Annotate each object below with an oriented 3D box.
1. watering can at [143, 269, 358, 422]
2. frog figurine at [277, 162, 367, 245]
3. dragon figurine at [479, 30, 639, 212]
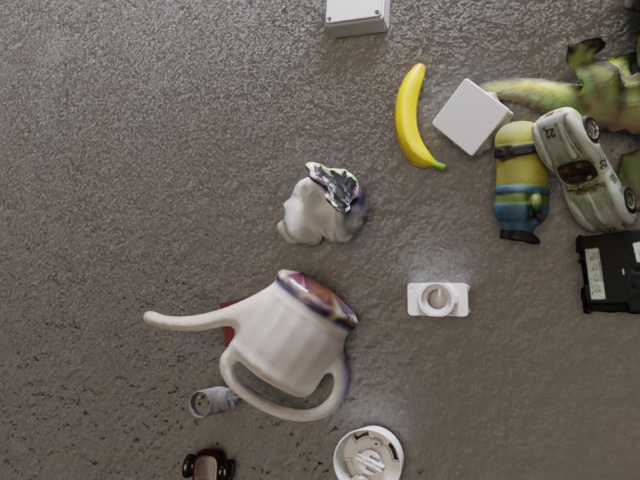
[{"bbox_3d":[-0.089,0.145,0.831,0.347,0.104,0.225,34,88,-4],"label":"watering can"},{"bbox_3d":[0.003,-0.045,0.887,0.138,0.124,0.156,44,134,14],"label":"frog figurine"},{"bbox_3d":[0.435,-0.161,0.734,0.408,0.122,0.244,-8,84,36],"label":"dragon figurine"}]
